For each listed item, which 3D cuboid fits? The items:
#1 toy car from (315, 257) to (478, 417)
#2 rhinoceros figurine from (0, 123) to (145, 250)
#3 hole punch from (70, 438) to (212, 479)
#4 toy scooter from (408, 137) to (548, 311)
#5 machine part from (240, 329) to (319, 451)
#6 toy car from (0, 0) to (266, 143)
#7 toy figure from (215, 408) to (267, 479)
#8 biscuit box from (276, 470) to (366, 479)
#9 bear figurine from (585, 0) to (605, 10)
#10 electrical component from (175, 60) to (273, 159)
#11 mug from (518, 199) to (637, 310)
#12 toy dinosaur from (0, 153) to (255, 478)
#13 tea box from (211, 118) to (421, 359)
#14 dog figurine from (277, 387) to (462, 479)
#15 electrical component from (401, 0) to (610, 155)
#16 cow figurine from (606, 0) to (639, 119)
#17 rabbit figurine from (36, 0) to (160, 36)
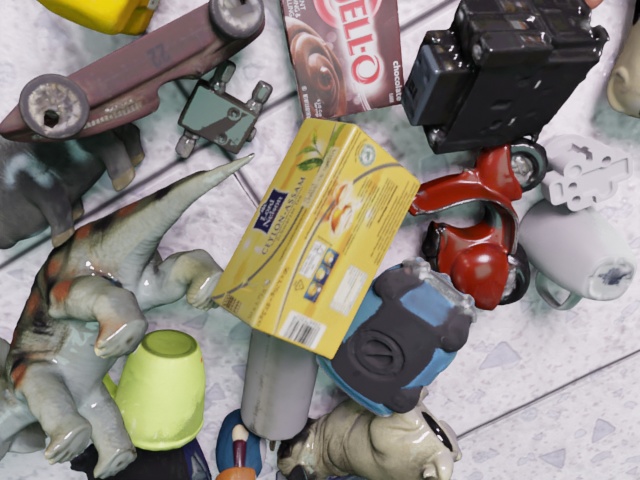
[{"bbox_3d":[0.075,0.077,0.500,0.109,0.103,0.161,37,121,7],"label":"toy car"},{"bbox_3d":[-0.237,-0.053,0.440,0.190,0.073,0.112,-31,119,8],"label":"rhinoceros figurine"},{"bbox_3d":[-0.193,0.265,0.619,0.142,0.092,0.115,-16,89,3],"label":"hole punch"},{"bbox_3d":[0.136,-0.011,0.518,0.135,0.075,0.183,-3,116,-5],"label":"toy scooter"},{"bbox_3d":[-0.037,0.120,0.558,0.079,0.079,0.243,4,117,-11],"label":"machine part"},{"bbox_3d":[-0.123,-0.118,0.377,0.202,0.089,0.053,-38,115,-19],"label":"toy car"},{"bbox_3d":[-0.088,0.251,0.577,0.058,0.155,0.064,-23,118,7],"label":"toy figure"},{"bbox_3d":[0.046,0.284,0.668,0.203,0.059,0.062,-29,117,8],"label":"biscuit box"},{"bbox_3d":[0.176,-0.252,0.368,0.120,0.132,0.195,-8,113,-2],"label":"bear figurine"},{"bbox_3d":[-0.085,-0.105,0.464,0.063,0.021,0.094,27,110,-21],"label":"electrical component"},{"bbox_3d":[0.251,0.022,0.534,0.081,0.107,0.109,11,113,-13],"label":"mug"},{"bbox_3d":[-0.211,0.067,0.478,0.404,0.192,0.131,-57,154,2],"label":"toy dinosaur"},{"bbox_3d":[-0.001,-0.001,0.439,0.098,0.068,0.169,34,81,-41],"label":"tea box"},{"bbox_3d":[0.042,0.236,0.585,0.190,0.172,0.121,-44,105,7],"label":"dog figurine"},{"bbox_3d":[0.133,-0.125,0.422,0.134,0.058,0.114,-9,150,-13],"label":"electrical component"},{"bbox_3d":[0.297,-0.196,0.442,0.127,0.086,0.194,0,119,-15],"label":"cow figurine"},{"bbox_3d":[-0.170,-0.230,0.332,0.173,0.122,0.162,26,115,-10],"label":"rabbit figurine"}]
